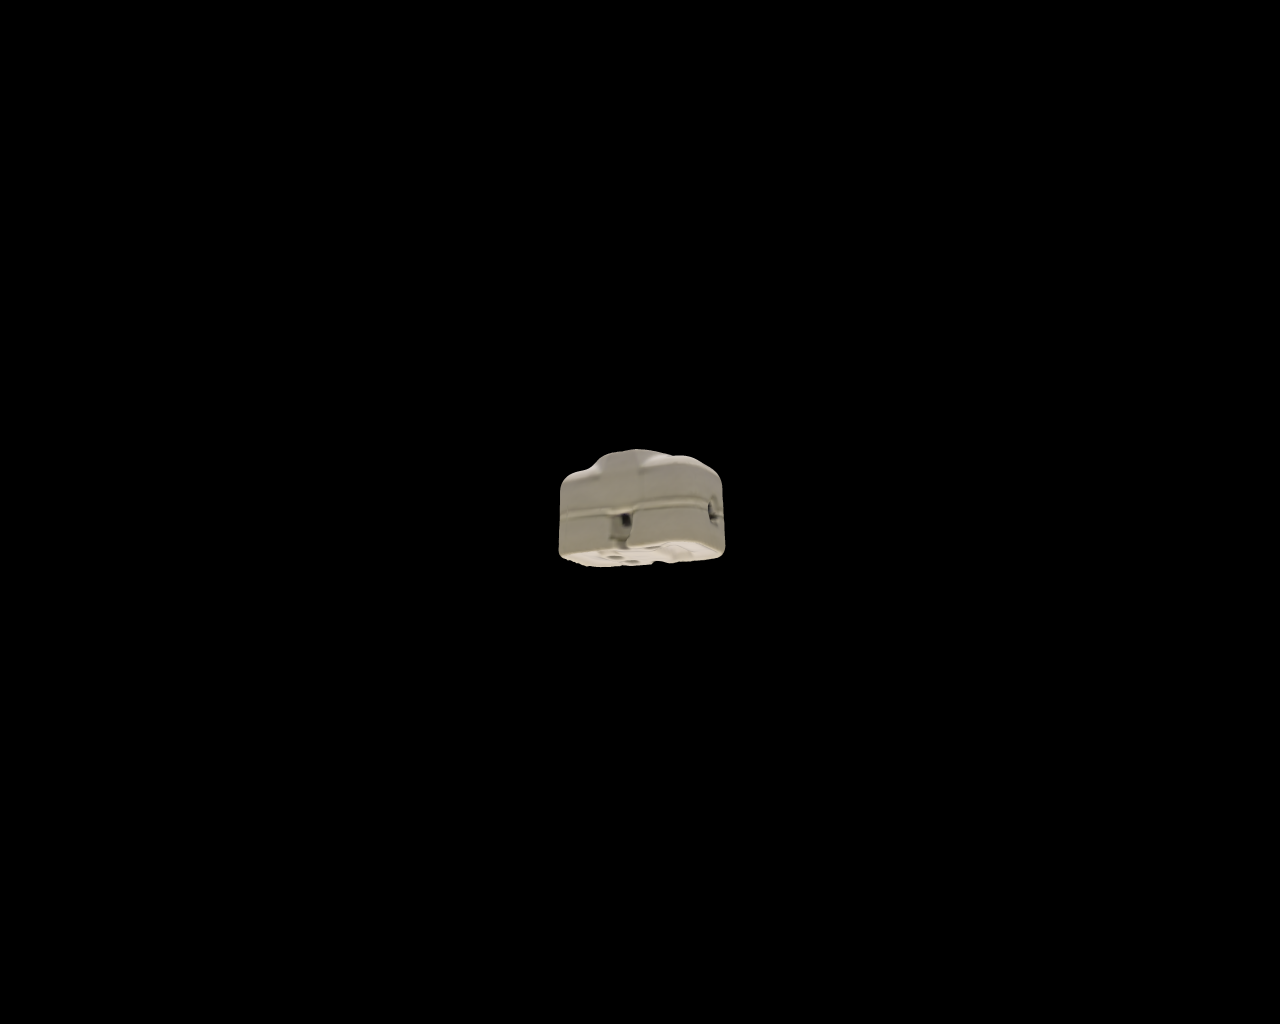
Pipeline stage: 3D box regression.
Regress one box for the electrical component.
[{"bbox_3d":[0.001,-0.003,0.650,0.095,0.059,0.053,-7,-15,26],"label":"electrical component"}]
